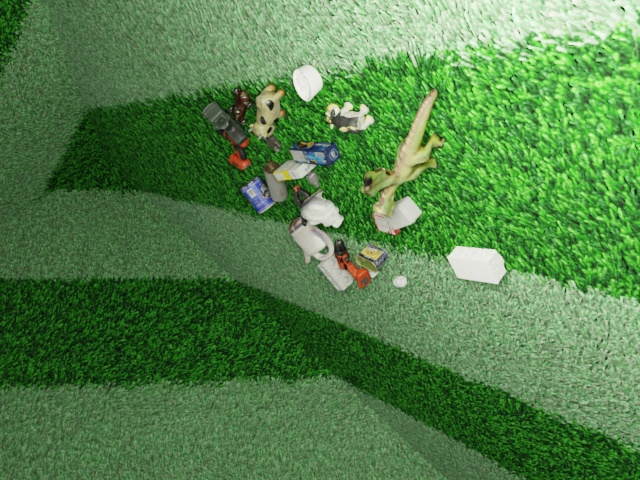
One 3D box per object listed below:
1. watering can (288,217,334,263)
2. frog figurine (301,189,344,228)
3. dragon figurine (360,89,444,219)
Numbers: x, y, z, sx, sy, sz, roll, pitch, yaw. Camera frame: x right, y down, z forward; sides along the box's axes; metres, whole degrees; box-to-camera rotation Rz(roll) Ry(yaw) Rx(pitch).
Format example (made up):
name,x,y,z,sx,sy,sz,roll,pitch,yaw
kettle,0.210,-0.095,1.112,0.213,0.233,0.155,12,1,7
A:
name,x,y,z,sx,sy,sz,roll,pitch,yaw
watering can,-0.056,0.006,2.276,0.224,0.105,0.344,50,154,-5
frog figurine,0.006,-0.101,2.005,0.135,0.124,0.160,-41,85,27
dragon figurine,0.209,-0.204,1.397,0.123,0.246,0.401,38,156,26
